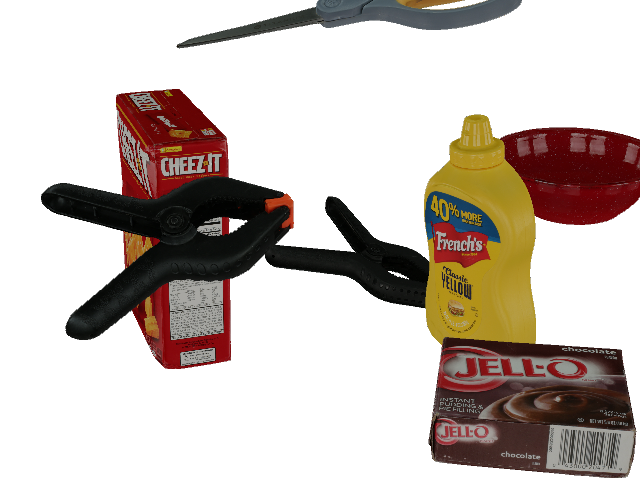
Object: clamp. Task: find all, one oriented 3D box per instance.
[{"bbox_3d":[0.050,0.027,1.230,0.210,0.036,0.164,30,37,22],"label":"clamp"},{"bbox_3d":[-0.106,-0.009,0.725,0.171,0.120,0.039,-19,-25,-17],"label":"clamp"}]

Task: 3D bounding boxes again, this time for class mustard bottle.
[{"bbox_3d":[0.122,-0.003,0.823,0.058,0.192,0.096,-20,29,-32],"label":"mustard bottle"}]

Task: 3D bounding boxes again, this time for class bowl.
[{"bbox_3d":[0.240,-0.058,1.013,0.162,0.055,0.162,-1,25,0],"label":"bowl"}]

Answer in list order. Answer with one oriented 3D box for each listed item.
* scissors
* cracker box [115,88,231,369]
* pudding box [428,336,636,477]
[{"bbox_3d":[0.020,-0.148,0.635,0.202,0.016,0.096,0,45,20],"label":"scissors"},{"bbox_3d":[-0.138,-0.013,0.975,0.072,0.214,0.164,-8,25,-20],"label":"cracker box"},{"bbox_3d":[0.124,0.096,0.632,0.113,0.039,0.090,5,26,8],"label":"pudding box"}]
